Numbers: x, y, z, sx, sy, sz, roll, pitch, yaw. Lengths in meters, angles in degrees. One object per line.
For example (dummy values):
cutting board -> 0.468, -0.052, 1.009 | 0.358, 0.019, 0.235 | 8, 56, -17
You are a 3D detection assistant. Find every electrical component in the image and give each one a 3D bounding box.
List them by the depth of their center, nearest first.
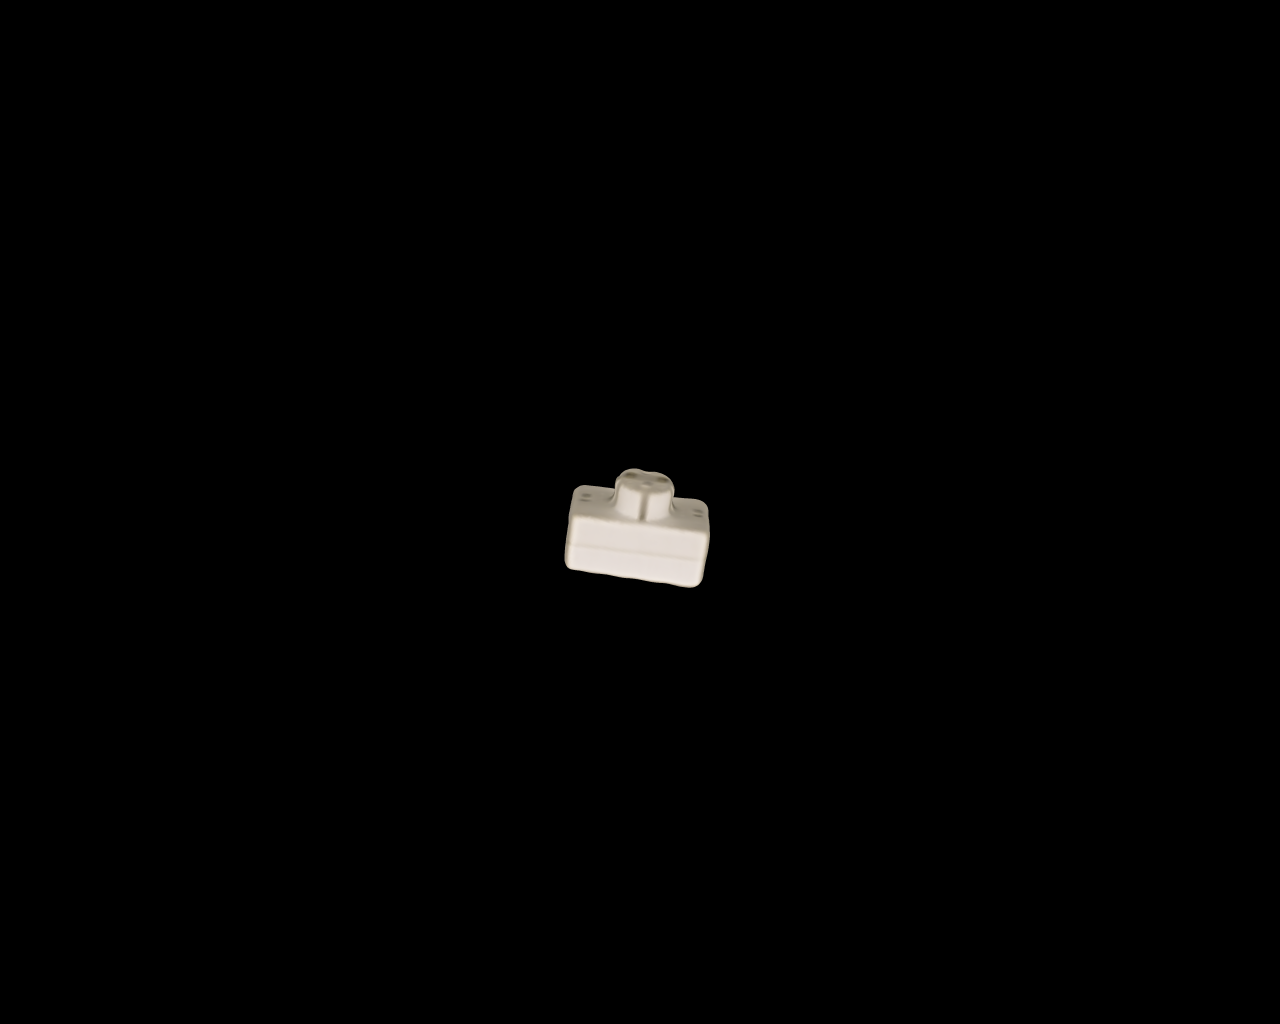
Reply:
electrical component -> 0.001, -0.003, 0.650 | 0.083, 0.075, 0.047 | 8, 24, -3
